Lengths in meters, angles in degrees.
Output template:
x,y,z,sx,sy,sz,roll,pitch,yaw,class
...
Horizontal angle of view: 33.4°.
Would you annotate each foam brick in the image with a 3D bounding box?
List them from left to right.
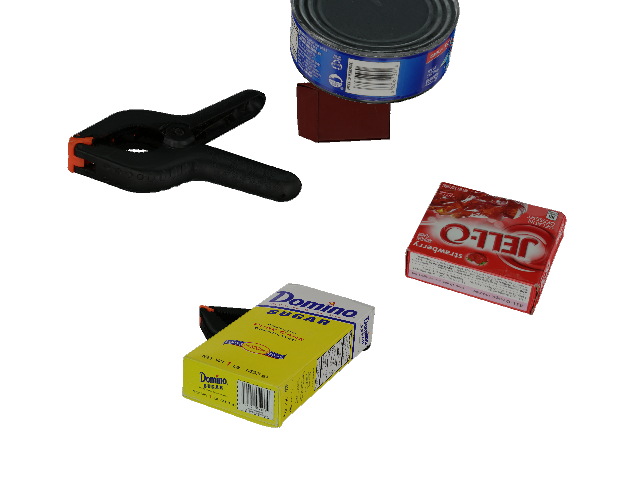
x,y,z,sx,sy,sz,roll,pitch,yaw,class
0.022,-0.123,1.016,0.078,0.051,0.053,-5,16,-22,foam brick

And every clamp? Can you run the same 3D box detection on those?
x,y,z,sx,sy,sz,roll,pitch,yaw,class
-0.105,-0.077,0.814,0.171,0.039,0.120,3,38,-14,clamp
-0.069,0.119,1.246,0.210,0.036,0.164,13,22,29,clamp

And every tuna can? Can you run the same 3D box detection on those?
x,y,z,sx,sy,sz,roll,pitch,yaw,class
0.027,-0.109,0.549,0.086,0.086,0.034,0,-43,-4,tuna can

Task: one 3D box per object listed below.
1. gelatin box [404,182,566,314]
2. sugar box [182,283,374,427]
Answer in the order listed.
x,y,z,sx,sy,sz,roll,pitch,yaw,class
0.109,0.003,0.703,0.089,0.030,0.073,16,47,17,gelatin box
-0.032,0.093,0.920,0.093,0.048,0.176,15,28,24,sugar box
